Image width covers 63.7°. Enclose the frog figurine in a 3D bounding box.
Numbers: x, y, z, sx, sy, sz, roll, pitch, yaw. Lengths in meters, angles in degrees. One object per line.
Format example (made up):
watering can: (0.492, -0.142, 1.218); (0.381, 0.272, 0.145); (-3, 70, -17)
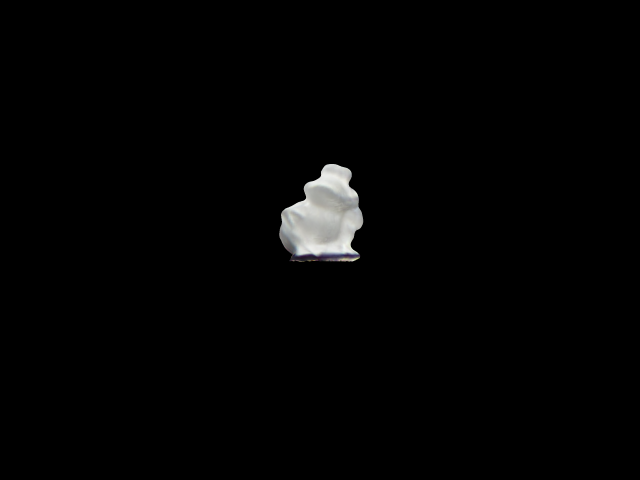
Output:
frog figurine: (0.003, -0.043, 0.850); (0.137, 0.160, 0.122); (0, -6, 4)
